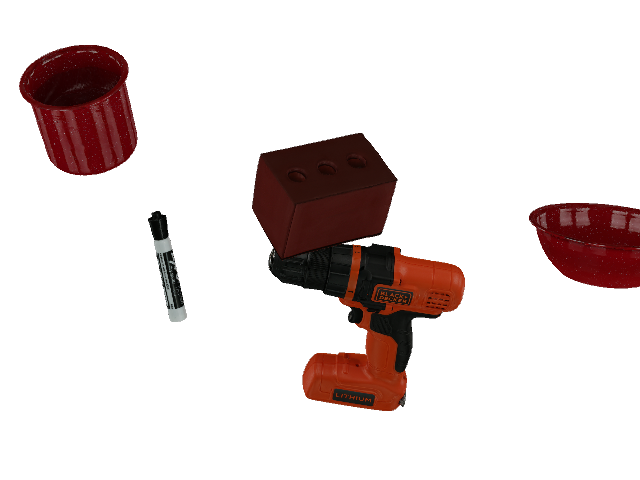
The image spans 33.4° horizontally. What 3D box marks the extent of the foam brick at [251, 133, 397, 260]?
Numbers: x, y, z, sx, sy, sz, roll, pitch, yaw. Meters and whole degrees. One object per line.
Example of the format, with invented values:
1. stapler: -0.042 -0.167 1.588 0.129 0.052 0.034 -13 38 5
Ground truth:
1. foam brick: 0.001 -0.030 0.704 0.078 0.053 0.051 -15 -39 -24

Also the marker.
1. marker: -0.161 0.027 1.122 0.020 0.121 0.020 -8 19 3

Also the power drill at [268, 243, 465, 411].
1. power drill: 0.032 0.082 1.037 0.184 0.188 0.057 10 43 -2

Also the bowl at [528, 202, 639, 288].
1. bowl: 0.290 0.008 1.082 0.162 0.055 0.162 2 17 -1

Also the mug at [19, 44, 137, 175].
1. mug: -0.210 -0.119 0.942 0.093 0.081 0.117 -14 45 -9
